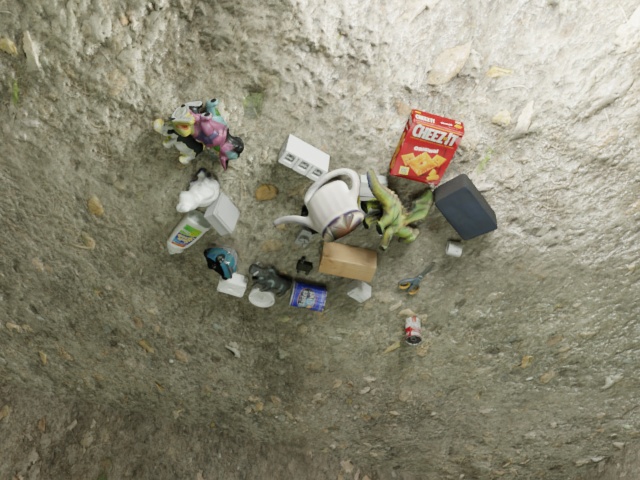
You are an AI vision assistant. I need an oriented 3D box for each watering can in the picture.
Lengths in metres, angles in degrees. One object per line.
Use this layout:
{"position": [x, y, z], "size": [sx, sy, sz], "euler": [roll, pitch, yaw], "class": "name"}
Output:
{"position": [0.005, -0.086, 1.702], "size": [0.344, 0.229, 0.103], "euler": [-38, 148, 18], "class": "watering can"}

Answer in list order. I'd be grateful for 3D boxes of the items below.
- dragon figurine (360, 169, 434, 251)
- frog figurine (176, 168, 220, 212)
{"position": [0.270, -0.111, 1.722], "size": [0.244, 0.124, 0.400], "euler": [-24, 139, -15], "class": "dragon figurine"}
{"position": [-0.412, -0.146, 1.750], "size": [0.136, 0.163, 0.121], "euler": [-24, 128, 27], "class": "frog figurine"}
